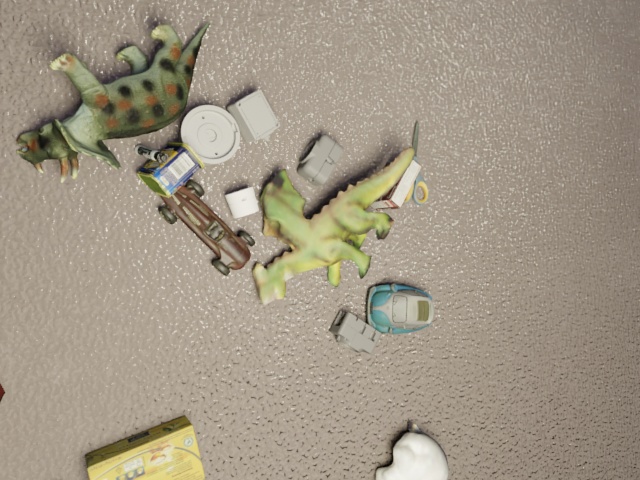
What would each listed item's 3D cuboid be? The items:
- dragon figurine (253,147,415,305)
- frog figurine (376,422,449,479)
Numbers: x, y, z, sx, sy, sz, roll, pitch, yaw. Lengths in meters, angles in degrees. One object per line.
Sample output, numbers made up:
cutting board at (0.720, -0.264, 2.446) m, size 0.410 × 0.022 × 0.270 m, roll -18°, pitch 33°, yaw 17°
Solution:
dragon figurine at (0.003, -0.051, 1.007) m, size 0.241 × 0.122 × 0.412 m, roll 28°, pitch 84°, yaw -14°
frog figurine at (0.180, 0.474, 1.046) m, size 0.161 × 0.123 × 0.135 m, roll -30°, pitch 118°, yaw -37°
